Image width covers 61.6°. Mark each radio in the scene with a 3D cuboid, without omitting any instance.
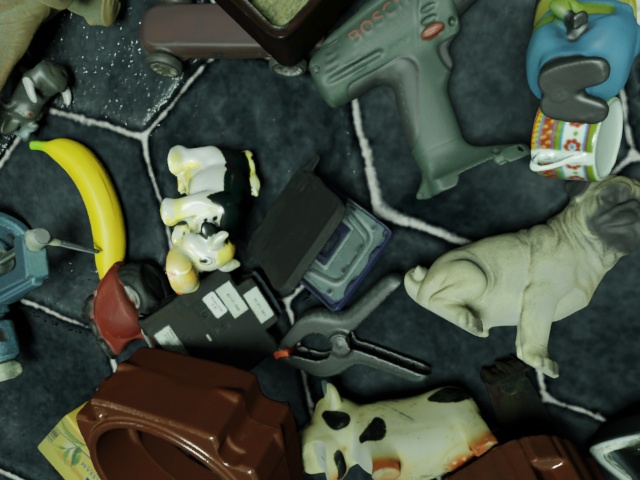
[{"bbox_3d":[-0.002,-0.288,0.491,0.131,0.073,0.229,42,89,6],"label":"radio"}]

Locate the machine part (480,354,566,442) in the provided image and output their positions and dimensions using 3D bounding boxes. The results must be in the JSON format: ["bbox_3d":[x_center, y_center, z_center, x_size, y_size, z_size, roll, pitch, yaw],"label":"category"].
[{"bbox_3d":[0.207,0.189,0.549,0.084,0.039,0.138,-18,94,21],"label":"machine part"}]

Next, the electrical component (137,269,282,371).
[{"bbox_3d":[-0.110,0.092,0.583,0.134,0.058,0.114,-32,102,-14],"label":"electrical component"}]

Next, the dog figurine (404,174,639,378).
[{"bbox_3d":[0.193,0.008,0.507,0.172,0.121,0.190,27,89,7],"label":"dog figurine"}]

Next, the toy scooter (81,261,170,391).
[{"bbox_3d":[-0.221,0.122,0.631,0.135,0.075,0.183,-28,94,13],"label":"toy scooter"}]

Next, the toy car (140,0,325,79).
[{"bbox_3d":[-0.091,-0.215,0.561,0.202,0.053,0.089,4,81,11],"label":"toy car"}]

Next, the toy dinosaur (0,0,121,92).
[{"bbox_3d":[-0.317,-0.280,0.560,0.199,0.105,0.471,14,84,13],"label":"toy dinosaur"}]

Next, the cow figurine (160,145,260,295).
[{"bbox_3d":[-0.109,-0.023,0.552,0.098,0.068,0.167,-4,59,-2],"label":"cow figurine"}]

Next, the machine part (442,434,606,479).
[{"bbox_3d":[0.191,0.261,0.506,0.179,0.056,0.179,-5,125,-7],"label":"machine part"}]

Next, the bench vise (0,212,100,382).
[{"bbox_3d":[-0.377,0.054,0.629,0.241,0.129,0.223,-21,73,34],"label":"bench vise"}]

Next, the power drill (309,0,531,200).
[{"bbox_3d":[0.120,-0.155,0.502,0.232,0.086,0.207,-26,95,11],"label":"power drill"}]

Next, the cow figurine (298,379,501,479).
[{"bbox_3d":[0.069,0.197,0.551,0.195,0.127,0.085,-13,121,0],"label":"cow figurine"}]

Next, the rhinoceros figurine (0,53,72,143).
[{"bbox_3d":[-0.383,-0.163,0.635,0.190,0.073,0.112,-24,90,17],"label":"rhinoceros figurine"}]

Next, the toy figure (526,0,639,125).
[{"bbox_3d":[0.208,-0.164,0.431,0.089,0.180,0.082,26,143,12],"label":"toy figure"}]

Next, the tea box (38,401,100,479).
[{"bbox_3d":[-0.235,0.268,0.644,0.169,0.098,0.068,46,106,3],"label":"tea box"}]

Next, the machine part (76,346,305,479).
[{"bbox_3d":[-0.124,0.213,0.525,0.202,0.087,0.200,7,123,20],"label":"machine part"}]

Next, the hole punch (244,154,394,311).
[{"bbox_3d":[-0.001,-0.002,0.554,0.142,0.092,0.116,-57,37,13],"label":"hole punch"}]

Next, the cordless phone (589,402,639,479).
[{"bbox_3d":[0.325,0.222,0.447,0.147,0.184,0.088,36,100,7],"label":"cordless phone"}]
